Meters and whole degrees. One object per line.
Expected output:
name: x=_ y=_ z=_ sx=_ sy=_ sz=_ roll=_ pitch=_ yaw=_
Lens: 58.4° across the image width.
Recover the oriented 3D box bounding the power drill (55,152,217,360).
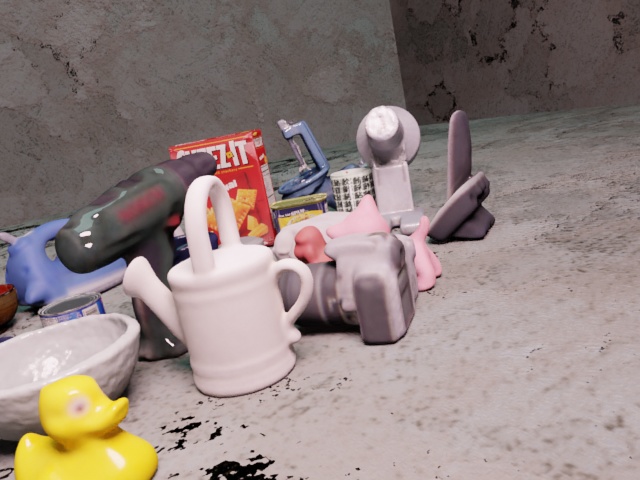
power drill: x=-0.180 y=0.018 z=0.659 sx=0.075 sy=0.208 sz=0.230 roll=-3 pitch=16 yaw=32

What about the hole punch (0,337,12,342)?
hole punch: x=-0.445 y=0.119 z=0.717 sx=0.101 sy=0.091 sz=0.108 roll=-17 pitch=15 yaw=-23

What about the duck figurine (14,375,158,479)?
duck figurine: x=-0.177 y=0.140 z=0.414 sx=0.104 sy=0.086 sz=0.077 roll=-8 pitch=14 yaw=14

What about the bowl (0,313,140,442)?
bowl: x=-0.241 y=0.132 z=0.523 sx=0.167 sy=0.075 sz=0.167 roll=-11 pitch=13 yaw=3

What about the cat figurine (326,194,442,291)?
cat figurine: x=0.078 y=0.002 z=0.707 sx=0.127 sy=0.118 sz=0.067 roll=-6 pitch=14 yaw=20

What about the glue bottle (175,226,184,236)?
glue bottle: x=-0.283 y=-0.028 z=1.014 sx=0.078 sy=0.173 sz=0.037 roll=-19 pitch=16 yaw=-30

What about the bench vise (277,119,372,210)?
bench vise: x=-0.005 y=-0.153 z=1.199 sx=0.208 sy=0.220 sz=0.121 roll=-18 pitch=15 yaw=-27

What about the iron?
iron: x=-0.420 y=0.023 z=0.984 sx=0.118 sy=0.141 sz=0.259 roll=-3 pitch=16 yaw=31

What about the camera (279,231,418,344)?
camera: x=0.030 y=0.041 z=0.620 sx=0.136 sy=0.101 sz=0.143 roll=-7 pitch=14 yaw=19

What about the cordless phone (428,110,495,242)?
cordless phone: x=0.205 y=-0.099 z=0.874 sx=0.094 sy=0.185 sz=0.148 roll=-5 pitch=15 yaw=23

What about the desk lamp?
desk lamp: x=0.125 y=-0.130 z=1.009 sx=0.117 sy=0.214 sz=0.203 roll=-9 pitch=14 yaw=11

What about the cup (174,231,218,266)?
cup: x=-0.180 y=0.047 z=0.787 sx=0.091 sy=0.095 sz=0.118 roll=-9 pitch=13 yaw=9

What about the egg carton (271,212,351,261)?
egg carton: x=0.008 y=0.003 z=0.866 sx=0.151 sy=0.069 sz=0.107 roll=-21 pitch=16 yaw=-34

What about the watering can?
watering can: x=-0.097 y=0.038 z=0.535 sx=0.173 sy=0.194 sz=0.100 roll=-14 pitch=14 yaw=-9

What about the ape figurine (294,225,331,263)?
ape figurine: x=-0.010 y=0.027 z=0.732 sx=0.076 sy=0.092 sz=0.077 roll=-18 pitch=15 yaw=-25
